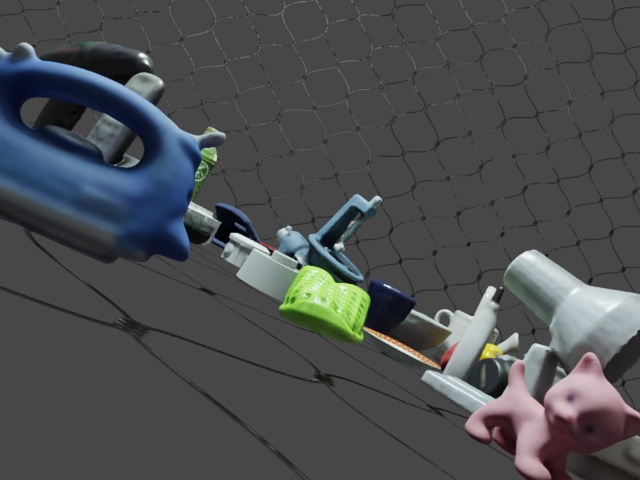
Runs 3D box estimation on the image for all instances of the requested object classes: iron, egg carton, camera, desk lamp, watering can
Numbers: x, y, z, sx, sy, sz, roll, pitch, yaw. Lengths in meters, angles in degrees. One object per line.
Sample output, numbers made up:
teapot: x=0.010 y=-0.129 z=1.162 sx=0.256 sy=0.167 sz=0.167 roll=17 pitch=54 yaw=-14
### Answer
iron: x=-0.210 y=-0.081 z=0.468 sx=0.259 sy=0.141 sz=0.118 roll=28 pitch=-2 yaw=-20
egg carton: x=0.335 y=0.248 z=0.639 sx=0.150 sy=0.069 sz=0.107 roll=27 pitch=-1 yaw=21
camera: x=0.274 y=0.203 z=0.807 sx=0.137 sy=0.101 sz=0.143 roll=28 pitch=-1 yaw=-20
desk lamp: x=0.261 y=0.129 z=0.673 sx=0.202 sy=0.213 sz=0.118 roll=26 pitch=-2 yaw=39
watering can: x=0.332 y=0.192 z=1.210 sx=0.173 sy=0.194 sz=0.101 roll=27 pitch=-1 yaw=-1

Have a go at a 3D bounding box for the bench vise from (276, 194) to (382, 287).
bench vise: x=0.005 y=0.001 z=0.999 sx=0.206 sy=0.220 sz=0.122 roll=27 pitch=-2 yaw=22

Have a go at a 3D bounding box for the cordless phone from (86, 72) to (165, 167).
cordless phone: x=-0.216 y=-0.104 z=0.662 sx=0.147 sy=0.185 sz=0.094 roll=27 pitch=-2 yaw=25

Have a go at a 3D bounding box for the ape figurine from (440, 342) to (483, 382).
ape figurine: x=0.260 y=0.206 z=1.021 sx=0.078 sy=0.092 sz=0.076 roll=28 pitch=-1 yaw=-17

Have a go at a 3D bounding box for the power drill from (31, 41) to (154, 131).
power drill: x=-0.333 y=-0.174 z=0.772 sx=0.228 sy=0.208 sz=0.076 roll=26 pitch=-2 yaw=36

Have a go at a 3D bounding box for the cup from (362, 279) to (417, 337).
cup: x=0.114 y=0.129 z=1.035 sx=0.091 sy=0.095 sz=0.118 roll=27 pitch=-1 yaw=7

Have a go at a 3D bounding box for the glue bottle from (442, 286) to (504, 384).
glue bottle: x=0.248 y=0.151 z=0.902 sx=0.037 sy=0.173 sz=0.078 roll=27 pitch=-2 yaw=23

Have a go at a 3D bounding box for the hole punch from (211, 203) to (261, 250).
hole punch: x=-0.183 y=-0.018 z=1.227 sx=0.108 sy=0.091 sz=0.101 roll=27 pitch=-2 yaw=32

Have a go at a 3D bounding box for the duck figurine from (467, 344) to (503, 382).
duck figurine: x=0.317 y=0.242 z=1.115 sx=0.104 sy=0.086 sz=0.078 roll=26 pitch=-2 yaw=39

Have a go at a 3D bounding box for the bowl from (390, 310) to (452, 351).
bowl: x=0.177 y=0.177 z=1.159 sx=0.167 sy=0.075 sz=0.167 roll=27 pitch=-1 yaw=1

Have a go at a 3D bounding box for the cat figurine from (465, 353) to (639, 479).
cat figurine: x=0.207 y=0.150 z=0.500 sx=0.067 sy=0.118 sz=0.127 roll=28 pitch=-2 yaw=-31
